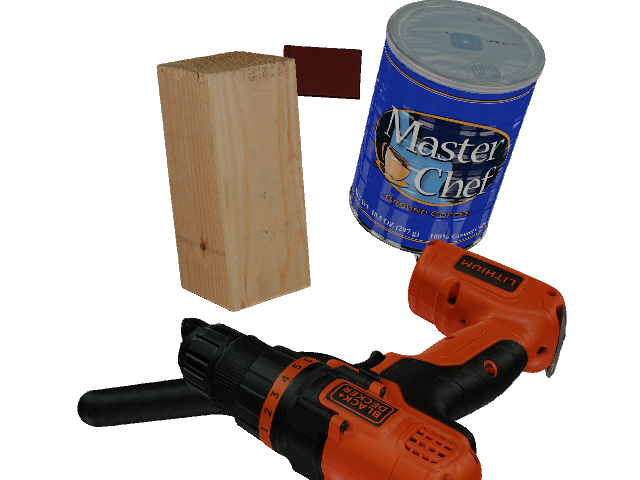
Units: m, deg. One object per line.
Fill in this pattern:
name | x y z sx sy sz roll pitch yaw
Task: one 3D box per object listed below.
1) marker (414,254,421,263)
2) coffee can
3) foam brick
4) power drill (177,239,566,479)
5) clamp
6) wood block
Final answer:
marker | 0.105 0.035 1.019 0.020 0.020 0.121 0 20 -1
coffee can | 0.081 -0.075 0.719 0.102 0.140 0.103 7 41 -6
foam brick | 0.001 -0.174 1.102 0.078 0.051 0.053 3 10 -6
power drill | 0.039 0.066 0.602 0.185 0.057 0.187 26 39 29
clamp | -0.048 0.100 0.778 0.210 0.036 0.164 3 19 14
wood block | -0.075 -0.055 0.941 0.090 0.206 0.091 -17 23 -35
